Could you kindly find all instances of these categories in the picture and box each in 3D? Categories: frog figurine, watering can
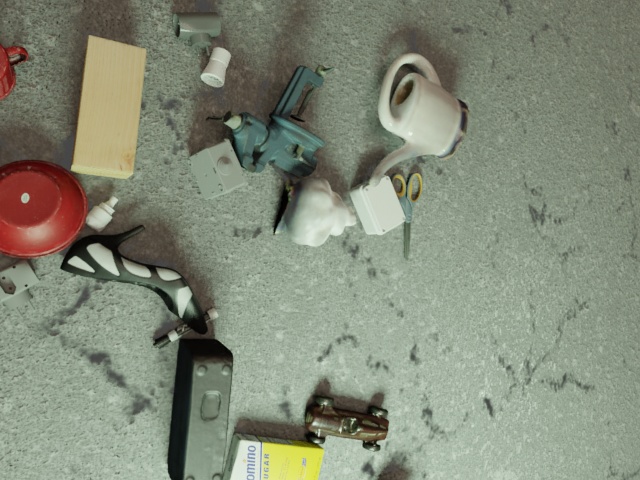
[{"bbox_3d":[0.003,-0.051,1.004,0.159,0.120,0.140,14,61,-15],"label":"frog figurine"},{"bbox_3d":[0.213,-0.242,1.127,0.223,0.103,0.353,22,71,-25],"label":"watering can"}]
